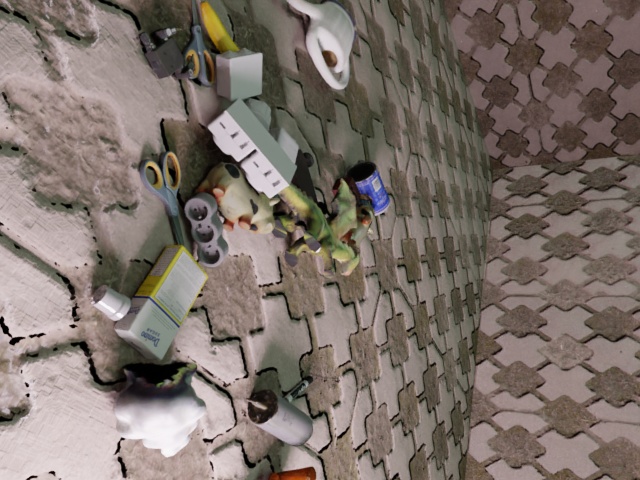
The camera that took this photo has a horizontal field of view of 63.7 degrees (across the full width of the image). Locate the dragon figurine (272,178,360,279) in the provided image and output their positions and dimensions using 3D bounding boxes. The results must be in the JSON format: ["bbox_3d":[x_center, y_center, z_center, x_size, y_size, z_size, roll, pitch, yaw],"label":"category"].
[{"bbox_3d":[0.004,-0.064,1.264,0.247,0.122,0.403,-46,125,-42],"label":"dragon figurine"}]

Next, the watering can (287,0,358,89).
[{"bbox_3d":[0.009,-0.578,1.395,0.341,0.104,0.229,55,41,-42],"label":"watering can"}]

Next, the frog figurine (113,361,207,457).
[{"bbox_3d":[-0.252,0.284,0.819,0.138,0.123,0.158,-5,102,-28],"label":"frog figurine"}]
